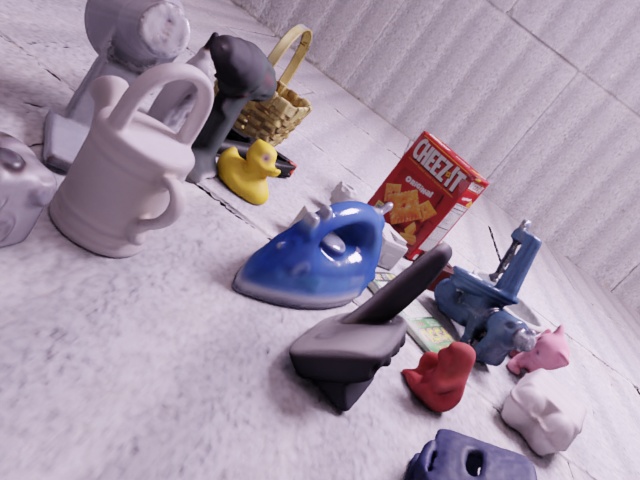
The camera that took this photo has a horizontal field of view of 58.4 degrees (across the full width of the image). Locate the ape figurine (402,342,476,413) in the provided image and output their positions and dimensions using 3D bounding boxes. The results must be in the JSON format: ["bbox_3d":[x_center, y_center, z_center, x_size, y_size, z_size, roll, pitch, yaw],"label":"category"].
[{"bbox_3d":[0.154,0.161,0.703,0.076,0.092,0.078,41,20,11],"label":"ape figurine"}]

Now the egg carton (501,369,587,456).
[{"bbox_3d":[0.326,0.249,0.833,0.107,0.069,0.151,45,21,21],"label":"egg carton"}]

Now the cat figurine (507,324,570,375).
[{"bbox_3d":[0.387,0.192,0.992,0.067,0.117,0.128,39,20,6],"label":"cat figurine"}]

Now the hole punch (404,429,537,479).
[{"bbox_3d":[0.138,0.227,0.533,0.101,0.091,0.109,40,20,8],"label":"hole punch"}]

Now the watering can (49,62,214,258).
[{"bbox_3d":[-0.178,-0.091,0.553,0.173,0.194,0.101,40,20,7],"label":"watering can"}]

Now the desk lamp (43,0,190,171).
[{"bbox_3d":[-0.229,-0.199,0.676,0.118,0.213,0.202,22,25,-36],"label":"desk lamp"}]

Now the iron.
[{"bbox_3d":[0.007,0.003,0.734,0.118,0.141,0.259,45,21,21],"label":"iron"}]

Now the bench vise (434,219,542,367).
[{"bbox_3d":[0.307,0.086,0.940,0.122,0.219,0.207,14,30,-47],"label":"bench vise"}]

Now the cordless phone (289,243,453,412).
[{"bbox_3d":[0.062,0.075,0.604,0.094,0.185,0.148,40,20,7],"label":"cordless phone"}]

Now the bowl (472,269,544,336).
[{"bbox_3d":[0.336,0.136,1.092,0.168,0.074,0.167,32,20,-13],"label":"bowl"}]

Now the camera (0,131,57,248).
[{"bbox_3d":[-0.295,-0.060,0.424,0.136,0.100,0.143,40,20,7],"label":"camera"}]

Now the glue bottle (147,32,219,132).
[{"bbox_3d":[-0.201,-0.243,0.880,0.037,0.173,0.078,40,20,8],"label":"glue bottle"}]

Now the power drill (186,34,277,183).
[{"bbox_3d":[-0.139,-0.186,0.807,0.075,0.208,0.230,37,20,1],"label":"power drill"}]

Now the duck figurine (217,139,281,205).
[{"bbox_3d":[-0.106,-0.118,0.893,0.104,0.086,0.078,44,21,18],"label":"duck figurine"}]
